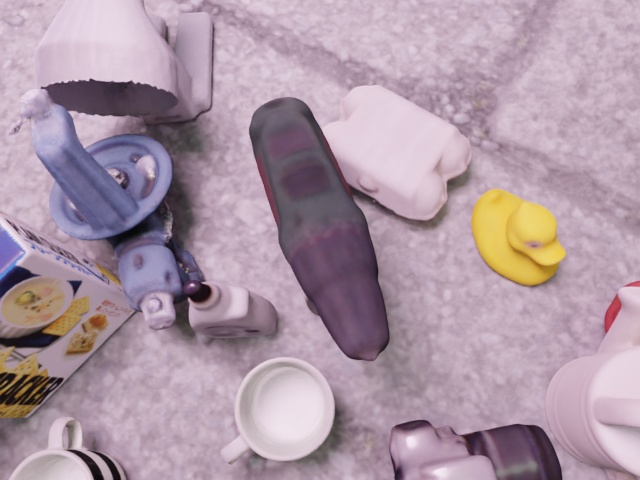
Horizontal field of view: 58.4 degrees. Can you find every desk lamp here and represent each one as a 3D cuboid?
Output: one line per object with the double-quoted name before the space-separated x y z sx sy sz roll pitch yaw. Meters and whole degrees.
"desk lamp" -0.186 -0.194 0.564 0.118 0.213 0.203 -3 74 4

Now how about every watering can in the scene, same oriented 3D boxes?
"watering can" 0.253 0.127 0.450 0.101 0.194 0.173 -19 73 -1

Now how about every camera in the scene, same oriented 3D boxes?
"camera" 0.135 0.217 0.481 0.137 0.101 0.143 -13 73 1

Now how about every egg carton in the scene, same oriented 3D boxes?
"egg carton" 0.074 -0.090 0.591 0.150 0.069 0.107 31 78 12

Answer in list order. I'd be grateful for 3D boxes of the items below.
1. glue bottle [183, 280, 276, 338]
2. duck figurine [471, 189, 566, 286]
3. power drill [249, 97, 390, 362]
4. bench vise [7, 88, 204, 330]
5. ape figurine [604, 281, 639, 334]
"glue bottle" -0.087 0.059 0.505 0.078 0.173 0.037 -2 74 4
"duck figurine" 0.194 -0.011 0.551 0.077 0.086 0.104 -33 74 -5
"power drill" 0.005 0.002 0.497 0.075 0.208 0.229 -21 73 -2
"bench vise" -0.173 -0.031 0.513 0.121 0.220 0.207 -42 75 -8
"ape figurine" 0.306 0.070 0.516 0.077 0.092 0.076 8 75 7
